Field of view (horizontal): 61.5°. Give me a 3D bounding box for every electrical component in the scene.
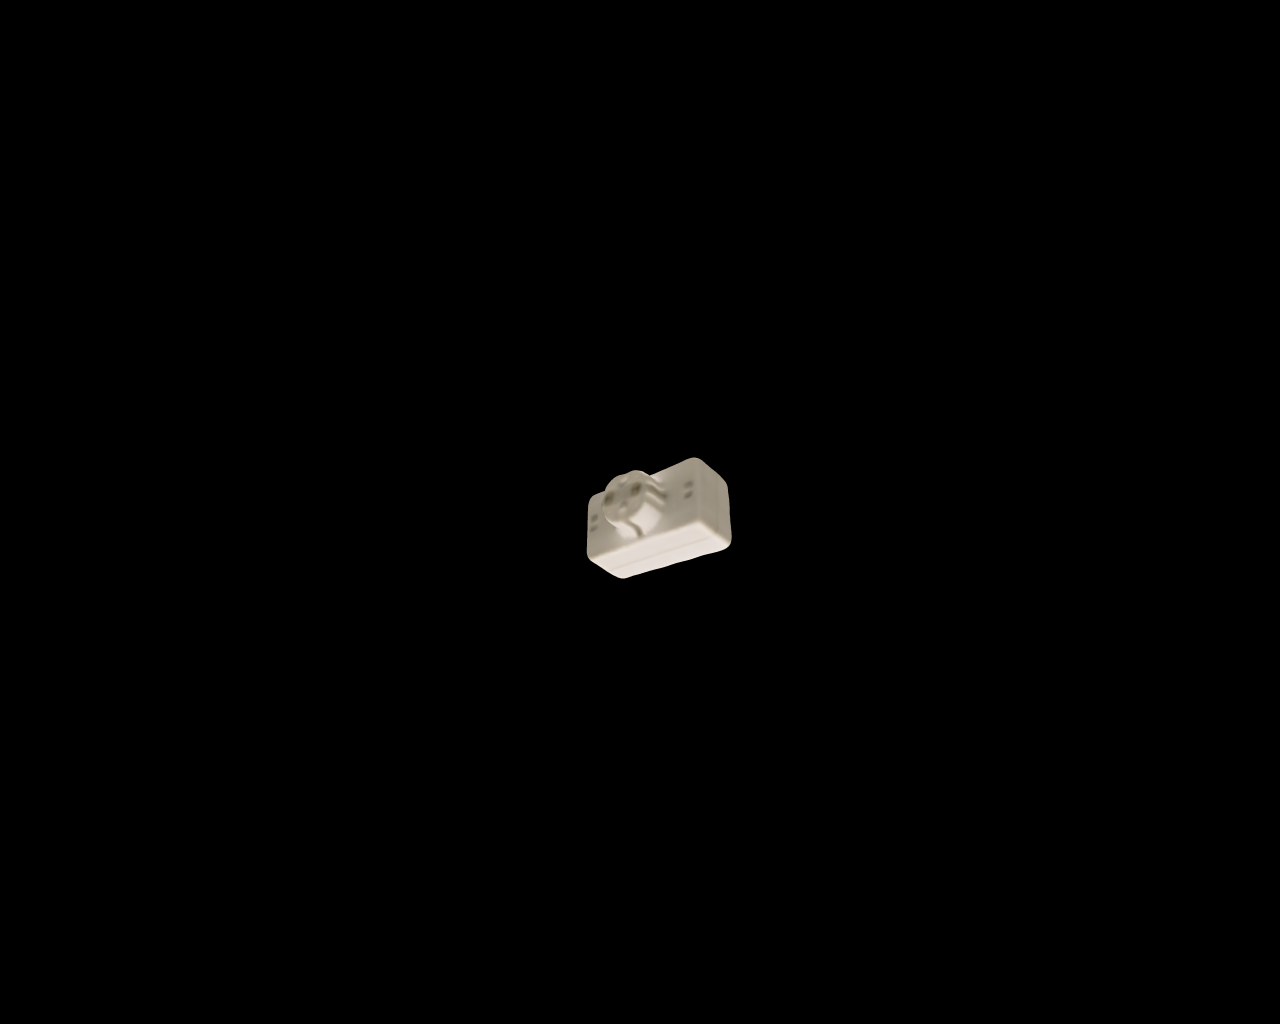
[{"bbox_3d":[0.001,-0.003,0.650,0.083,0.047,0.075,-19,-36,29],"label":"electrical component"}]
